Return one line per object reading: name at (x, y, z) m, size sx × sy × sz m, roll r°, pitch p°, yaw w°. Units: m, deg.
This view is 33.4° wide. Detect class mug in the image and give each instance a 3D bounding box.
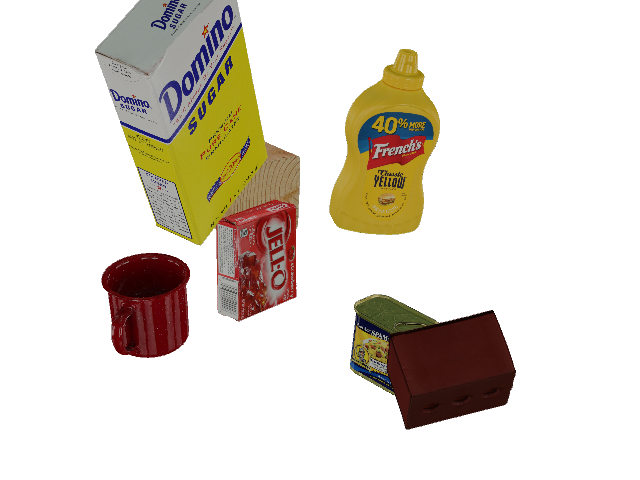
mug at (-0.187, 0.077, 1.134) m, size 0.093 × 0.081 × 0.117 m, roll 9°, pitch 32°, yaw 15°

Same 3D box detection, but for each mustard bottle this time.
mustard bottle at (0.071, -0.101, 1.088) m, size 0.096 × 0.192 × 0.058 m, roll 4°, pitch 27°, yaw -14°

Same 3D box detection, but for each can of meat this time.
can of meat at (0.083, 0.122, 1.222) m, size 0.102 × 0.084 × 0.057 m, roll 26°, pitch 33°, yaw 36°

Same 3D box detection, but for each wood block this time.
wood block at (-0.119, -0.078, 1.284) m, size 0.090 × 0.090 × 0.206 m, roll -12°, pitch 25°, yaw -33°

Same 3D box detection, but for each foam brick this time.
foam brick at (0.090, 0.091, 0.745) m, size 0.078 × 0.051 × 0.053 m, roll -13°, pitch -35°, yaw -8°

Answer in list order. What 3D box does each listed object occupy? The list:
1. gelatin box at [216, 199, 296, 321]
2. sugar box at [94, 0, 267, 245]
gelatin box at (-0.054, 0.016, 0.917) m, size 0.030 × 0.089 × 0.073 m, roll 18°, pitch 26°, yaw 38°
sugar box at (-0.083, -0.085, 0.693) m, size 0.048 × 0.093 × 0.176 m, roll 25°, pitch -28°, yaw 18°
